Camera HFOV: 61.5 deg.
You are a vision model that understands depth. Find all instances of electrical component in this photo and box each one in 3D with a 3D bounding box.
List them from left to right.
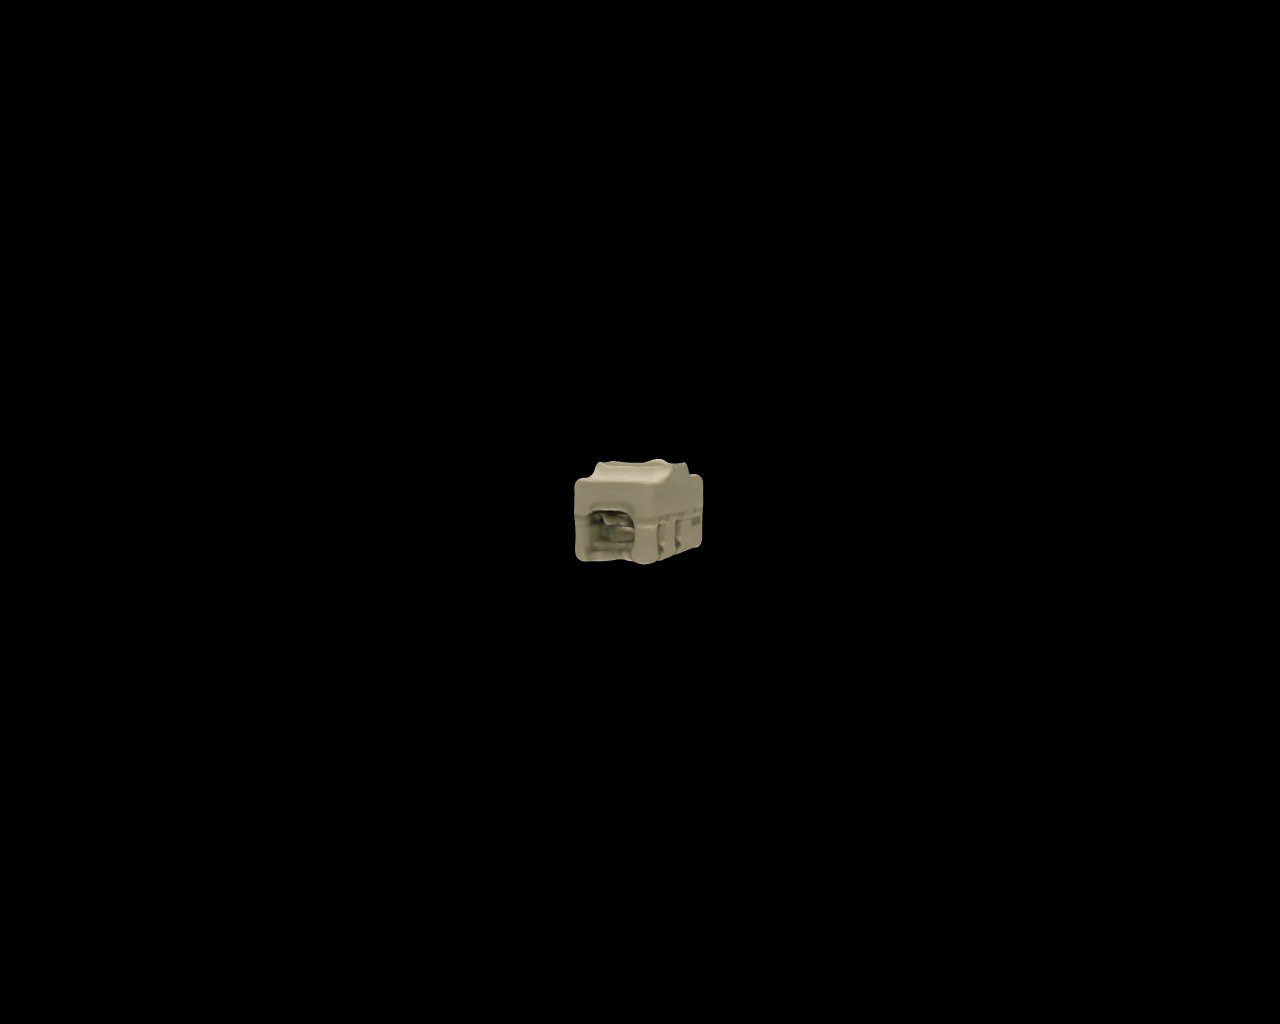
[{"bbox_3d":[0.001,-0.003,0.650,0.050,0.055,0.089,2,5,24],"label":"electrical component"}]
